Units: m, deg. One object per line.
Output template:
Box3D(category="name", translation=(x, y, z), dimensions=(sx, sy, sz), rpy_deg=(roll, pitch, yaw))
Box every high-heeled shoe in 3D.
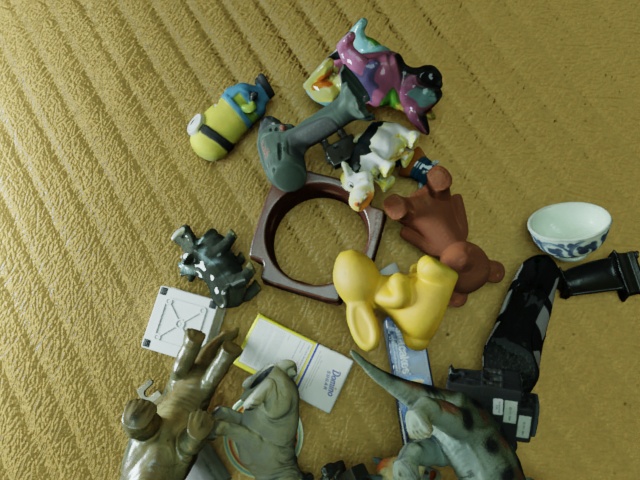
Box3D(category="high-heeled shoe", translation=(0.321, 0.145, 0.858), dimensions=(0.086, 0.145, 0.248), rpy_deg=(18, 109, 22))

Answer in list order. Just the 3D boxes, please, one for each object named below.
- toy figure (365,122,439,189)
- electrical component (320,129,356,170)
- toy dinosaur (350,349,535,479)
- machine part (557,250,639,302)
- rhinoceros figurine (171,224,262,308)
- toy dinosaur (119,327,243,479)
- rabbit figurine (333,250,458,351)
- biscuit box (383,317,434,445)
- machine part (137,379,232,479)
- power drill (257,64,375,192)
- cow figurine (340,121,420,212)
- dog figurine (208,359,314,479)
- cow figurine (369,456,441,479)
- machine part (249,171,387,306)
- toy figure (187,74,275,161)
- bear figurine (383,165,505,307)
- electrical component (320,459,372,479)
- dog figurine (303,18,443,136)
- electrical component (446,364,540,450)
Box3D(category="toy figure", translation=(0.143, -0.147, 0.930), dimensions=(0.154, 0.064, 0.058), rpy_deg=(36, 45, 7))
Box3D(category="electrical component", translation=(0.040, -0.156, 0.962), dimensions=(0.063, 0.021, 0.094), rpy_deg=(-28, 77, -1))
Box3D(category="toy dinosaur", translation=(0.204, 0.293, 0.723), dimensions=(0.131, 0.192, 0.405), rpy_deg=(-35, 79, 37))
Box3D(category="machine part", translation=(0.449, 0.061, 0.861), dimensions=(0.139, 0.039, 0.084), rpy_deg=(-8, 81, 3))
Box3D(category="rhinoceros figurine", translation=(-0.179, 0.041, 0.903), dimensions=(0.112, 0.073, 0.190), rpy_deg=(-33, 56, -16))
Box3D(category="toy dinosaur", translation=(-0.206, 0.277, 0.705), dimensions=(0.105, 0.471, 0.198), rpy_deg=(24, 123, 3))
Box3D(category="rabbit figurine", translation=(0.095, 0.082, 0.799), dimensions=(0.173, 0.122, 0.162), rpy_deg=(25, 92, -1))
Box3D(category="biscuit box", translation=(0.144, 0.218, 0.845), dimensions=(0.059, 0.062, 0.202), rpy_deg=(-9, 77, 3))
Box3D(category="machine part", translation=(-0.218, 0.331, 0.851), dimensions=(0.079, 0.079, 0.243), rpy_deg=(-39, 77, -3))
Box3D(category="power drill", translation=(-0.019, -0.191, 0.875), dimensions=(0.207, 0.085, 0.232), rpy_deg=(-28, 37, 17))
Box3D(category="cow figurine", translation=(0.078, -0.123, 0.850), dimensions=(0.098, 0.068, 0.167), rpy_deg=(33, 61, 17))
Box3D(category="dog figurine", translation=(-0.054, 0.298, 0.810), dimensions=(0.172, 0.121, 0.190), rpy_deg=(-42, 97, 7))
Box3D(category="cow figurine", translation=(0.130, 0.394, 0.780), dimensions=(0.127, 0.085, 0.194), rpy_deg=(8, 99, 11))
Box3D(category="machine part", translation=(-0.002, -0.003, 0.900), dimensions=(0.201, 0.087, 0.201), rpy_deg=(15, 78, 9))
Box3D(category="toy figure", translation=(-0.158, -0.219, 0.968), dimensions=(0.180, 0.082, 0.089), rpy_deg=(-39, 77, -6))
Box3D(category="bear figurine", translation=(0.202, 0.000, 0.858), dimensions=(0.120, 0.132, 0.196), rpy_deg=(-31, 70, 9))
Box3D(category="electrical component", translation=(0.041, 0.361, 0.759), dimensions=(0.045, 0.078, 0.102), rpy_deg=(-5, 58, -35))
Box3D(category="dog figurine", translation=(0.103, -0.258, 0.936), dimensions=(0.219, 0.108, 0.191), rpy_deg=(42, 128, -8))
Box3D(category="electrical component", translation=(0.253, 0.252, 0.799), dimensions=(0.134, 0.058, 0.114), rpy_deg=(6, 111, 15))
